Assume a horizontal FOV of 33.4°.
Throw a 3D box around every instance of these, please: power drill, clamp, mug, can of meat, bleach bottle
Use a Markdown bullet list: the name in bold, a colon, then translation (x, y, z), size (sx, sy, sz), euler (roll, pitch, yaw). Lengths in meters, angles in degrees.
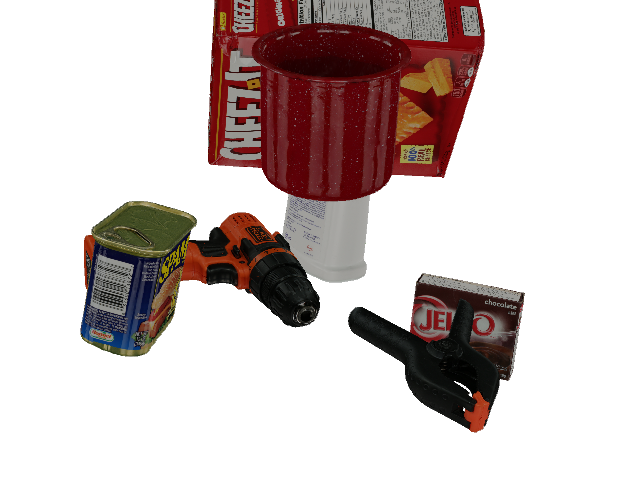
- **power drill**: translation (-0.110, 0.034, 0.959), size (0.187, 0.057, 0.185), euler (-5, 25, -23)
- **clamp**: translation (0.111, 0.100, 0.925), size (0.120, 0.039, 0.172), euler (-14, 36, -22)
- **mug**: translation (0.011, -0.081, 0.647), size (0.093, 0.081, 0.117), euler (16, 33, 22)
- **can of meat**: translation (-0.134, 0.027, 0.780), size (0.057, 0.084, 0.102), euler (15, 18, 5)
- **bleach bottle**: translation (0.017, -0.089, 1.139), size (0.067, 0.251, 0.103), euler (-8, 25, -41)

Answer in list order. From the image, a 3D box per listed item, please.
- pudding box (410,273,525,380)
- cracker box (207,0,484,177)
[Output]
- **pudding box**: translation (0.151, 0.089, 1.118), size (0.113, 0.090, 0.039), euler (9, 21, 13)
- **cracker box**: translation (0.015, -0.129, 0.893), size (0.213, 0.072, 0.164), euler (2, -35, -7)
